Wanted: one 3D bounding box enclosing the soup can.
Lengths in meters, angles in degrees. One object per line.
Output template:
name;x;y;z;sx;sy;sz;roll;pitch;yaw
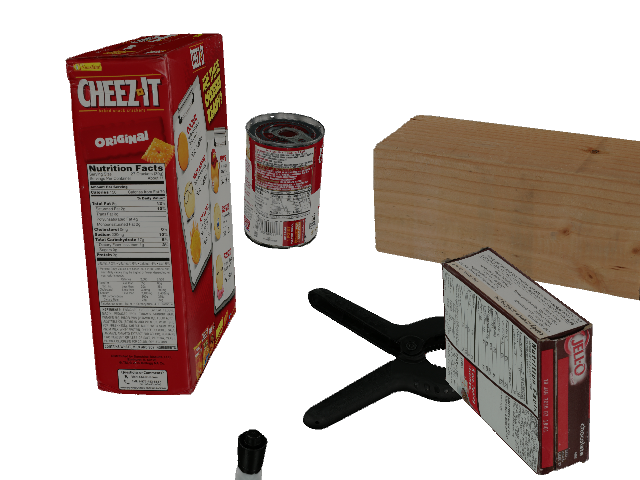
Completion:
soup can;-0.033;-0.052;0.931;0.068;0.102;0.068;3;29;-2

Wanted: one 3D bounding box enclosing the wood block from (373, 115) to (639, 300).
wood block;0.152;-0.031;0.807;0.206;0.090;0.090;11;28;27

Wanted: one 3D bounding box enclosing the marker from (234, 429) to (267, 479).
marker;-0.049;0.173;0.706;0.020;0.121;0.020;6;31;-4

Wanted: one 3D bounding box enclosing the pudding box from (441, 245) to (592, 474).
pudding box;0.112;0.067;0.620;0.039;0.090;0.114;-14;27;-20

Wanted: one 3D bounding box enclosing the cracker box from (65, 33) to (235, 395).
cracker box;-0.108;-0.025;0.718;0.072;0.214;0.164;-1;15;6

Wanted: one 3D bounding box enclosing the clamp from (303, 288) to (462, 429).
clamp;0.081;0.120;1.023;0.210;0.164;0.036;6;-43;5
